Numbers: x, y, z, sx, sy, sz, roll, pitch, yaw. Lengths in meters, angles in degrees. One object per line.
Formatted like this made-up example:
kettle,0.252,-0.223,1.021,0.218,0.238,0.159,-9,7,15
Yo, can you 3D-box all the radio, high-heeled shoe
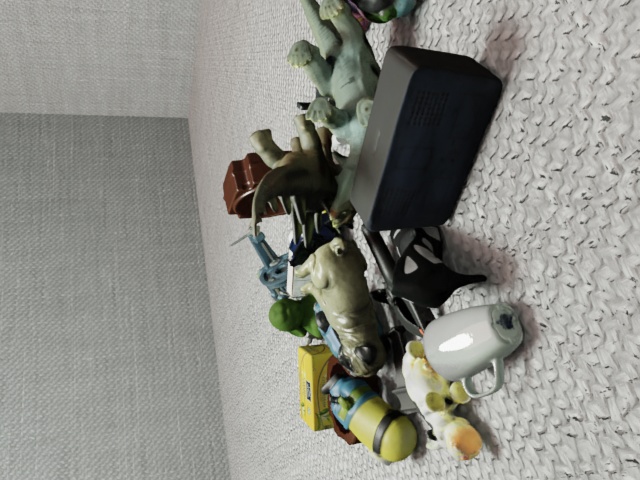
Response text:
radio,0.129,-0.121,0.688,0.073,0.131,0.229,-114,28,-46
high-heeled shoe,0.112,0.028,0.734,0.249,0.145,0.086,-147,57,-64

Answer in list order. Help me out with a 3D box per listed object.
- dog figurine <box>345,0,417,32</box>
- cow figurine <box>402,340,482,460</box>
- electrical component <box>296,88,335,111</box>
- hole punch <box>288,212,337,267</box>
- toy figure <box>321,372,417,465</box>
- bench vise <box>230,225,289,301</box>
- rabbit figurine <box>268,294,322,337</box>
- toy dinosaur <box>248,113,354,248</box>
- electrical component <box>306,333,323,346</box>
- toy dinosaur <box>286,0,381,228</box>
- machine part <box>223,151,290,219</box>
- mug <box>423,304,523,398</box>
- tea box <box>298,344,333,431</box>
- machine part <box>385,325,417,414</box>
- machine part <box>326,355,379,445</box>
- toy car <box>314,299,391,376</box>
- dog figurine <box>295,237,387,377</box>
dog figurine,0.069,-0.384,0.865,0.219,0.108,0.191,124,136,-65
cow figurine,0.161,0.228,0.740,0.098,0.068,0.167,101,160,-48
electrical component,0.017,-0.266,0.996,0.075,0.119,0.047,-122,34,-58
hole punch,-0.002,-0.003,1.104,0.142,0.116,0.092,124,146,-58
toy figure,0.080,0.291,0.892,0.180,0.082,0.089,44,142,35
bench vise,-0.118,0.058,1.349,0.224,0.129,0.240,29,153,59
rabbit figurine,-0.028,0.141,1.100,0.159,0.170,0.121,142,124,-65
toy dinosaur,-0.023,-0.093,0.848,0.198,0.105,0.471,68,-157,1
electrical component,-0.022,0.203,1.275,0.102,0.045,0.078,-129,39,-58
toy dinosaur,0.049,-0.226,0.820,0.192,0.131,0.405,30,-131,-64
machine part,-0.119,-0.125,1.267,0.201,0.201,0.087,130,131,-61
mug,0.188,0.127,0.639,0.107,0.081,0.109,-49,42,51
tea box,-0.003,0.327,1.206,0.098,0.068,0.169,179,89,-71
machine part,0.136,0.206,0.854,0.084,0.039,0.139,128,135,-68
machine part,0.063,0.302,1.041,0.179,0.056,0.179,178,90,-71
toy car,0.064,0.170,0.977,0.162,0.109,0.102,59,174,25
dog figurine,0.054,0.108,0.859,0.191,0.121,0.172,59,170,31
